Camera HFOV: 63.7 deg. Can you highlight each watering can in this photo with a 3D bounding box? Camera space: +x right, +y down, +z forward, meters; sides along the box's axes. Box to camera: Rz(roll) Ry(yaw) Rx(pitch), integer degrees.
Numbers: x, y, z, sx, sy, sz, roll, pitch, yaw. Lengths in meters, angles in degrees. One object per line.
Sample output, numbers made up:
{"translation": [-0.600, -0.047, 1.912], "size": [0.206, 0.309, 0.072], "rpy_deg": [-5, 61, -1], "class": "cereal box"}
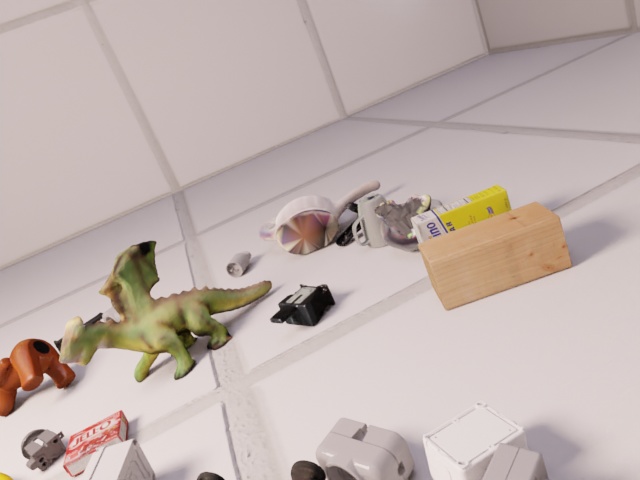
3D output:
{"translation": [0.004, -0.066, 1.309], "size": [0.347, 0.102, 0.228], "rpy_deg": [-21, 21, 2], "class": "watering can"}

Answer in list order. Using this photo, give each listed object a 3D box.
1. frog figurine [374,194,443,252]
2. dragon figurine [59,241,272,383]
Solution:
{"translation": [0.203, -0.032, 1.067], "size": [0.136, 0.125, 0.158], "rpy_deg": [-33, -24, 21], "class": "frog figurine"}
{"translation": [-0.288, 0.113, 0.974], "size": [0.121, 0.240, 0.417], "rpy_deg": [-7, 26, 49], "class": "dragon figurine"}
